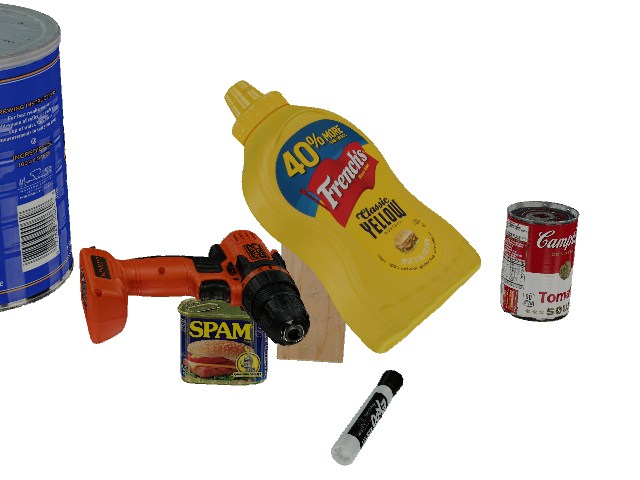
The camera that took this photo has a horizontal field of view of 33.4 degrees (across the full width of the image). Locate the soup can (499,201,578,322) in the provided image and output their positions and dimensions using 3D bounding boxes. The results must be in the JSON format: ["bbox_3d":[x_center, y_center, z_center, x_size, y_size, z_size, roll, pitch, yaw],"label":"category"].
[{"bbox_3d":[0.211,0.020,1.034,0.068,0.102,0.068,1,18,-1],"label":"soup can"}]

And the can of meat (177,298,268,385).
[{"bbox_3d":[-0.107,0.113,1.189,0.102,0.084,0.057,2,14,3],"label":"can of meat"}]

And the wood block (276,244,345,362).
[{"bbox_3d":[-0.008,0.045,1.388,0.090,0.206,0.091,3,23,-1],"label":"wood block"}]

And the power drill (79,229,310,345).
[{"bbox_3d":[-0.115,0.048,0.953,0.187,0.057,0.185,-3,23,-19],"label":"power drill"}]

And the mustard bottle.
[{"bbox_3d":[0.007,-0.027,0.675,0.096,0.192,0.058,-37,-10,-34],"label":"mustard bottle"}]

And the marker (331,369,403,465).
[{"bbox_3d":[0.040,0.137,0.849,0.020,0.020,0.121,0,23,25],"label":"marker"}]

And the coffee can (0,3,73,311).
[{"bbox_3d":[-0.188,-0.046,0.573,0.103,0.140,0.103,3,28,-2],"label":"coffee can"}]
